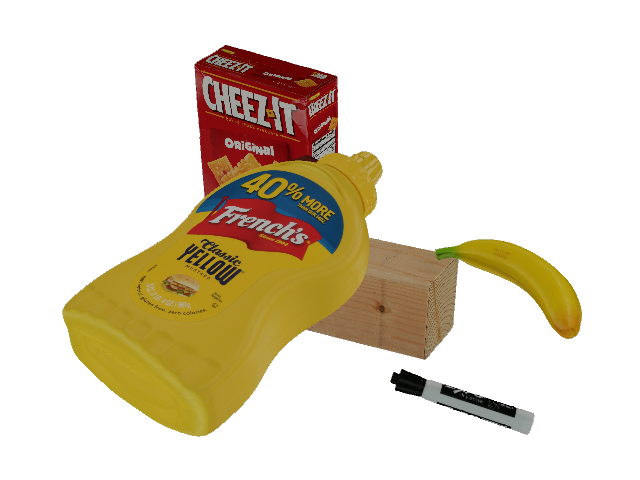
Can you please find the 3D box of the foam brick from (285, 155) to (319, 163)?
[{"bbox_3d":[-0.014,-0.025,0.924,0.051,0.078,0.053,-20,31,-34],"label":"foam brick"}]

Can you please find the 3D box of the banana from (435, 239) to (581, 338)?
[{"bbox_3d":[0.200,0.040,1.057,0.069,0.037,0.198,-34,36,-19],"label":"banana"}]

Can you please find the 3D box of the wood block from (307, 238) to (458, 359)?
[{"bbox_3d":[0.037,0.052,1.174,0.206,0.091,0.090,13,26,24],"label":"wood block"}]

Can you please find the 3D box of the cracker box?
[{"bbox_3d":[-0.064,-0.108,1.278,0.164,0.214,0.072,20,40,27],"label":"cracker box"}]

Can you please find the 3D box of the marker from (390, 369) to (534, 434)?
[{"bbox_3d":[0.117,0.133,0.886,0.121,0.020,0.020,18,2,6],"label":"marker"}]

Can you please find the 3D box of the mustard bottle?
[{"bbox_3d":[-0.031,0.010,0.549,0.096,0.058,0.191,26,50,30],"label":"mustard bottle"}]
